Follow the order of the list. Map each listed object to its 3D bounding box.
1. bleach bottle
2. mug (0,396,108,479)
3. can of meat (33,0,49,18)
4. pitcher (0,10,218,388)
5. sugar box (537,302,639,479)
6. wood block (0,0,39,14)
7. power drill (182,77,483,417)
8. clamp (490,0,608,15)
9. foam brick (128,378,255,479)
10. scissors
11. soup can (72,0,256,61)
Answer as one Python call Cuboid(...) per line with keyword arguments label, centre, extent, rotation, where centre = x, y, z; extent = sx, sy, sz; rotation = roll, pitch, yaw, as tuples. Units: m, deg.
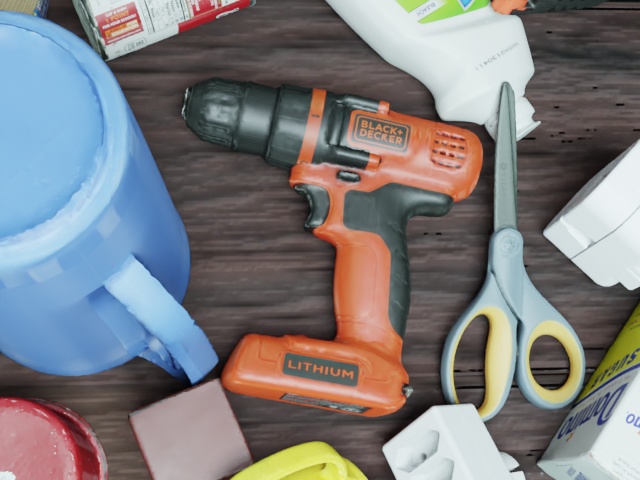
Cuboid(label="bleach bottle", centre=(0.047, -0.162, 0.670), extent=(0.102, 0.068, 0.251), rotation=(-33, 84, -12))
Cuboid(label="mug", centre=(-0.173, 0.120, 0.566), extent=(0.117, 0.081, 0.093), rotation=(33, 75, 3))
Cuboid(label="can of meat", centre=(-0.211, -0.173, 0.649), extent=(0.102, 0.057, 0.084), rotation=(9, 78, -3))
Cuboid(label="pitcher", centre=(-0.126, -0.006, 0.518), extent=(0.149, 0.243, 0.145), rotation=(-1, 77, -4))
Cuboid(label="sugar box", centre=(0.198, 0.066, 0.612), extent=(0.048, 0.093, 0.176), rotation=(38, 75, 4))
Cuboid(label="wood block", centre=(-0.259, -0.169, 0.563), extent=(0.206, 0.091, 0.090), rotation=(18, 69, 3))
Cuboid(label="power drill", centre=(-0.004, 0.001, 0.626), extent=(0.184, 0.057, 0.187), rotation=(11, 75, -3))
Cuboid(label="clamp", centre=(0.179, -0.201, 0.684), extent=(0.164, 0.036, 0.209), rotation=(34, 58, 2))
Cuboid(label="foam brick", centre=(-0.070, 0.112, 0.581), extent=(0.053, 0.078, 0.051), rotation=(-22, 78, -11))
Cuboid(label="scissors", centre=(0.127, 0.015, 0.638), extent=(0.096, 0.016, 0.202), rotation=(16, 88, -9))
Cuboid(label="soup can", centre=(-0.098, -0.157, 0.650), extent=(0.102, 0.068, 0.068), rotation=(-24, 80, -11))
